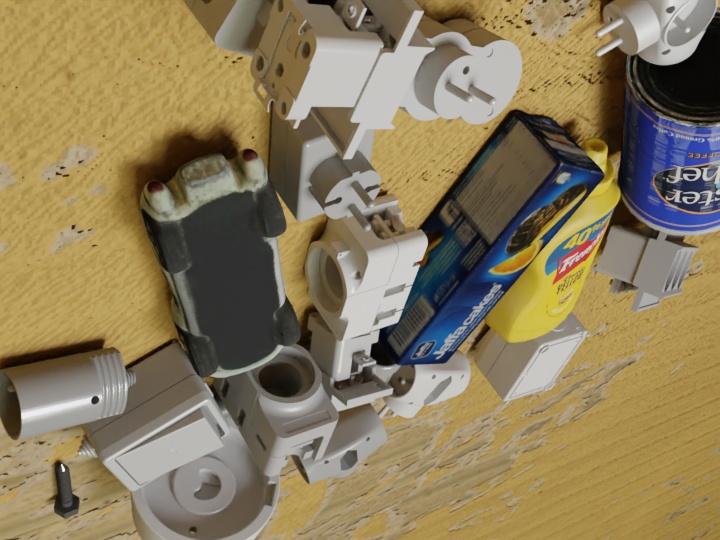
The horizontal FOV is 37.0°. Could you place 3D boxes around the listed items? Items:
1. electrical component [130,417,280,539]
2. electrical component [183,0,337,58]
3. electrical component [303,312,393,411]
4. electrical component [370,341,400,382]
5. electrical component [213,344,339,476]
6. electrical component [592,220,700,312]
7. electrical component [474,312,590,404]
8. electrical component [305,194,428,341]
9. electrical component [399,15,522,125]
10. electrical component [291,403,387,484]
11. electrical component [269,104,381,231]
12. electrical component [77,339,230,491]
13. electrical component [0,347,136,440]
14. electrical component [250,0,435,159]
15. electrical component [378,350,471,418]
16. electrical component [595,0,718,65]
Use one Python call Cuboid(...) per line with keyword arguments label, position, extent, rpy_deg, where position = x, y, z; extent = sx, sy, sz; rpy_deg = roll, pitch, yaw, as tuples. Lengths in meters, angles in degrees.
Cuboid(label="electrical component", position=(-0.118, 0.167, 0.796), extent=(0.108, 0.108, 0.060), rpy_deg=(-18, 151, -28))
Cuboid(label="electrical component", position=(-0.006, -0.164, 0.484), extent=(0.089, 0.061, 0.150), rpy_deg=(5, 131, -48))
Cuboid(label="electrical component", position=(-0.015, 0.063, 0.788), extent=(0.042, 0.081, 0.063), rpy_deg=(-10, 119, -37))
Cuboid(label="electrical component", position=(0.012, 0.073, 0.858), extent=(0.040, 0.040, 0.046), rpy_deg=(-18, 152, -28))
Cuboid(label="electrical component", position=(-0.059, 0.088, 0.755), extent=(0.050, 0.089, 0.055), rpy_deg=(-15, 144, -31))
Cuboid(label="electrical component", position=(0.244, -0.009, 0.916), extent=(0.121, 0.063, 0.078), rpy_deg=(-2, 112, -66))
Cuboid(label="electrical component", position=(0.148, 0.071, 0.969), extent=(0.062, 0.061, 0.096), rpy_deg=(-12, 143, -36))
Cuboid(label="electrical component", position=(0.000, 0.000, 0.731), extent=(0.056, 0.050, 0.089), rpy_deg=(-17, 145, -29))
Cuboid(label="electrical component", position=(0.043, -0.107, 0.591), extent=(0.138, 0.074, 0.052), rpy_deg=(-3, 121, -44))
Cuboid(label="electrical component", position=(-0.020, 0.156, 0.937), extent=(0.077, 0.043, 0.079), rpy_deg=(-27, 149, -15))
Cuboid(label="electrical component", position=(-0.013, -0.055, 0.614), extent=(0.047, 0.076, 0.065), rpy_deg=(-22, 147, -23))
Cuboid(label="electrical component", position=(-0.143, 0.105, 0.723), extent=(0.096, 0.061, 0.061), rpy_deg=(-31, 149, -9))
Cuboid(label="electrical component", position=(-0.177, 0.074, 0.663), extent=(0.081, 0.043, 0.043), rpy_deg=(-11, 142, -36))
Cuboid(label="electrical component", position=(-0.010, -0.092, 0.473), extent=(0.064, 0.042, 0.081), rpy_deg=(-6, 138, -38))
Cuboid(label="electrical component", position=(0.044, 0.100, 0.922), extent=(0.077, 0.043, 0.079), rpy_deg=(6, 130, -49))
Cuboid(label="electrical component", position=(0.185, -0.164, 0.693), extent=(0.079, 0.044, 0.077), rpy_deg=(-31, 150, -7))
